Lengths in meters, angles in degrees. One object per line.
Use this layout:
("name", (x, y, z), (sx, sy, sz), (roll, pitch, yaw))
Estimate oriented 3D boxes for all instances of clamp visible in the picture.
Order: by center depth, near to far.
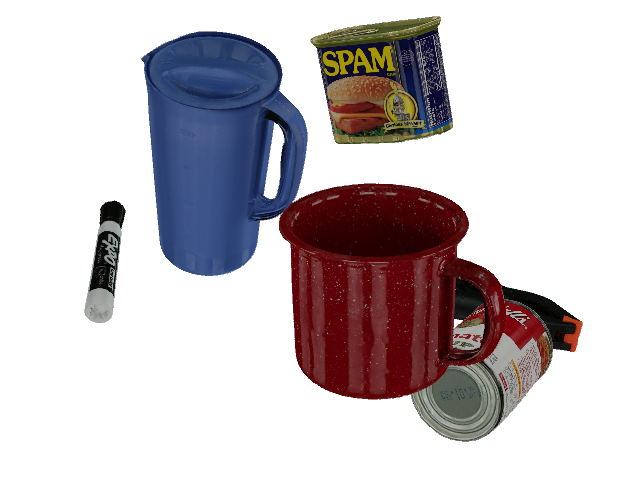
("clamp", (0.158, 0.056, 0.984), (0.172, 0.039, 0.120), (19, 30, 17))

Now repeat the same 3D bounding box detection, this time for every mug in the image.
("mug", (0.037, 0.028, 0.532), (0.117, 0.081, 0.093), (13, 28, 28))

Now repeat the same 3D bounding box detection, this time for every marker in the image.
("marker", (-0.153, 0.011, 0.764), (0.020, 0.020, 0.121), (0, 39, -5))

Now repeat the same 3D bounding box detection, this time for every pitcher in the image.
("pitcher", (-0.104, -0.077, 1.098), (0.144, 0.243, 0.149), (-7, 44, -14))

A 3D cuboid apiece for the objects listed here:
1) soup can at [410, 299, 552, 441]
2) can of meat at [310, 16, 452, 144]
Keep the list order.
("soup can", (0.112, 0.089, 0.739), (0.069, 0.068, 0.102), (0, 16, 31))
("can of meat", (0.048, -0.121, 0.816), (0.102, 0.084, 0.057), (3, 22, 42))
